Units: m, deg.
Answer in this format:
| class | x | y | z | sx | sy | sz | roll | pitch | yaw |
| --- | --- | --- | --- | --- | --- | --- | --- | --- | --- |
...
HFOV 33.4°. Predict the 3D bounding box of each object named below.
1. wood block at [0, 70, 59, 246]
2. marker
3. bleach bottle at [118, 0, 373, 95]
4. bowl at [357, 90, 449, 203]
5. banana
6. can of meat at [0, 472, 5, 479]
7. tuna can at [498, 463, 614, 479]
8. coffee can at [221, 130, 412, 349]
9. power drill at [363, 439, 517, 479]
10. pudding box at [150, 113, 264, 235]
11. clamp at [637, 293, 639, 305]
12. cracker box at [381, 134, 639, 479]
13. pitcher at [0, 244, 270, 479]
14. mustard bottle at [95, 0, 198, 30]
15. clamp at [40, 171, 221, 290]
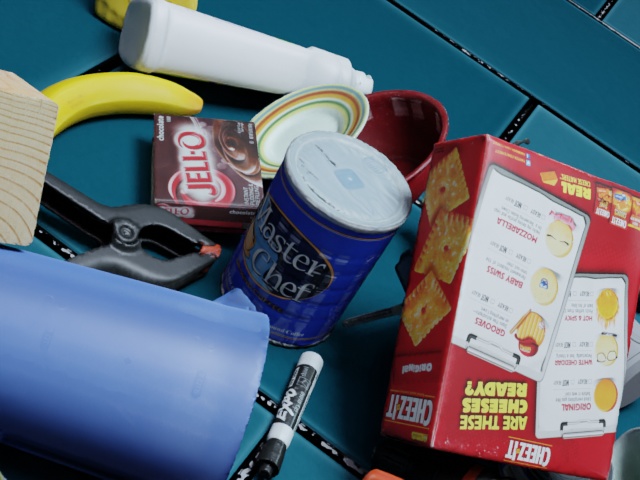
| class | x | y | z | sx | sy | sz | roll | pitch | yaw |
| --- | --- | --- | --- | --- | --- | --- | --- | --- | --- |
| wood block | -0.242 | -0.068 | 0.710 | 0.090 | 0.091 | 0.206 | 11 | 9 | -24 |
| marker | -0.022 | 0.127 | 0.776 | 0.020 | 0.020 | 0.121 | 29 | 39 | -3 |
| bleach bottle | -0.059 | -0.171 | 1.025 | 0.250 | 0.068 | 0.103 | 10 | 11 | -26 |
| bowl | 0.046 | -0.066 | 0.962 | 0.162 | 0.162 | 0.055 | -85 | 154 | -49 |
| banana | -0.187 | -0.114 | 0.921 | 0.197 | 0.037 | 0.069 | -29 | 83 | -46 |
| can of meat | -0.191 | 0.174 | 0.562 | 0.057 | 0.084 | 0.102 | -19 | 59 | -45 |
| tuna can | 0.185 | 0.178 | 0.837 | 0.086 | 0.034 | 0.086 | 14 | 41 | -12 |
| coffee can | -0.005 | 0.001 | 0.825 | 0.102 | 0.140 | 0.103 | 18 | 40 | -16 |
| power drill | 0.087 | 0.176 | 0.678 | 0.185 | 0.057 | 0.187 | 20 | 3 | 27 |
| pudding box | -0.097 | -0.056 | 0.899 | 0.090 | 0.039 | 0.113 | 4 | 43 | -14 |
| clamp | 0.265 | 0.032 | 1.051 | 0.209 | 0.036 | 0.165 | -20 | 60 | -42 |
| cracker box | 0.142 | 0.051 | 0.763 | 0.164 | 0.072 | 0.213 | 16 | 81 | -29 |
| pitcher | -0.163 | 0.083 | 0.655 | 0.242 | 0.145 | 0.149 | 18 | 15 | -10 |
| mustard bottle | -0.141 | -0.280 | 1.003 | 0.096 | 0.192 | 0.058 | 18 | 40 | -16 |
| clamp | -0.157 | 0.011 | 0.801 | 0.171 | 0.039 | 0.120 | 16 | 55 | -22 |
